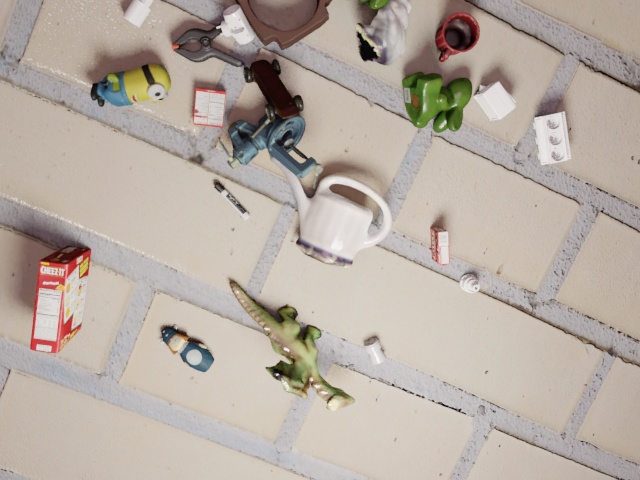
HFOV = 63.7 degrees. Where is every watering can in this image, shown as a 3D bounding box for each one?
[{"bbox_3d":[0.004,-0.065,1.290,0.348,0.104,0.223,23,94,5],"label":"watering can"}]

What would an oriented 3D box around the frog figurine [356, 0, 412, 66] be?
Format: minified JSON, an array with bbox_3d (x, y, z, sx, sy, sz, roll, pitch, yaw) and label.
[{"bbox_3d":[0.173,-0.505,1.237,0.160,0.124,0.135,-40,133,-7],"label":"frog figurine"}]

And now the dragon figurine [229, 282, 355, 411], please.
[{"bbox_3d":[-0.081,0.273,1.254,0.408,0.245,0.121,39,99,-11],"label":"dragon figurine"}]
